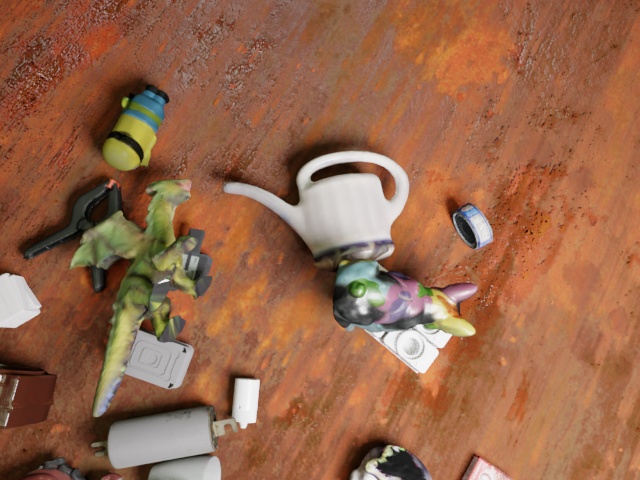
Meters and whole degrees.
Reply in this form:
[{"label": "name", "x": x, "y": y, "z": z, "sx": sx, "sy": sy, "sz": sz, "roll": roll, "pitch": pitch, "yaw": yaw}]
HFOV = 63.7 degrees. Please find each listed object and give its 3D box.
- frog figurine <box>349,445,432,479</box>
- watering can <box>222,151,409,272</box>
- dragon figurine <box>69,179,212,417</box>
[{"label": "frog figurine", "x": 0.113, "y": 0.434, "z": 0.864, "sx": 0.137, "sy": 0.125, "sz": 0.157, "roll": 14, "pitch": 113, "yaw": -7}, {"label": "watering can", "x": 0.003, "y": -0.049, "z": 0.964, "sx": 0.348, "sy": 0.103, "sz": 0.227, "roll": -11, "pitch": 77, "yaw": -2}, {"label": "dragon figurine", "x": -0.338, "y": 0.063, "z": 0.900, "sx": 0.245, "sy": 0.120, "sz": 0.414, "roll": 27, "pitch": 76, "yaw": 26}]
